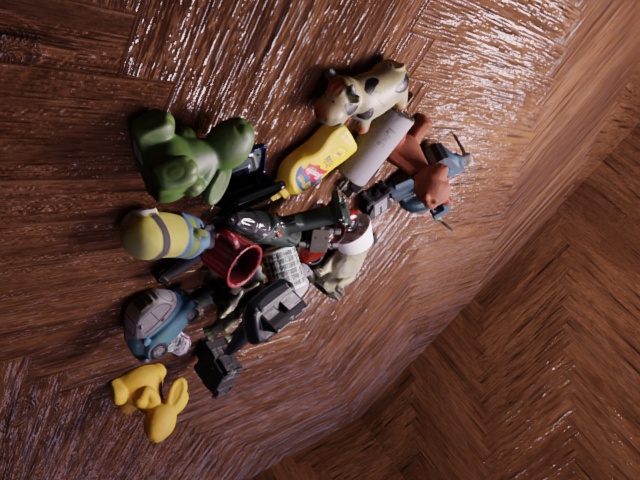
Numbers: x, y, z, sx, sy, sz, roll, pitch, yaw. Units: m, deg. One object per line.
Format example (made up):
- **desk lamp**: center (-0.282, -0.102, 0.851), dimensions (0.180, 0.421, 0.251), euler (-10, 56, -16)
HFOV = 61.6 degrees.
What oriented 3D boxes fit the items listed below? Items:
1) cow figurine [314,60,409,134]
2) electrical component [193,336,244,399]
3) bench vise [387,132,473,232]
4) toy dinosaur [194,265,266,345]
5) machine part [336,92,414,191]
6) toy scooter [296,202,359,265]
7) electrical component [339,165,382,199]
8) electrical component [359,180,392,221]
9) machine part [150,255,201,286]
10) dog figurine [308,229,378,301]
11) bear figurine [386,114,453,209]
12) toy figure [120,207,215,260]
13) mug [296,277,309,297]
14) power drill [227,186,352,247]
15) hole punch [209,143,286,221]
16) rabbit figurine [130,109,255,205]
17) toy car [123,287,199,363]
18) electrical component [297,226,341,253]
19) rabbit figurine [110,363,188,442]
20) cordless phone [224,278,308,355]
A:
- **cow figurine**: center (0.074, -0.254, 0.936), dimensions (0.195, 0.086, 0.127), euler (-32, 152, -21)
- **electrical component**: center (-0.261, 0.309, 1.342), dimensions (0.058, 0.134, 0.114), euler (-10, 139, -45)
- **bench vise**: center (0.290, -0.131, 1.358), dimensions (0.224, 0.129, 0.240), euler (-33, 137, 3)
- **toy dinosaur**: center (-0.176, 0.143, 1.223), dimensions (0.192, 0.131, 0.404), euler (-39, 161, 1)
- **machine part**: center (0.110, -0.194, 1.087), dimensions (0.079, 0.079, 0.243), euler (2, 134, -54)
- **toy scooter**: center (0.006, -0.025, 1.229), dimensions (0.184, 0.075, 0.135), euler (-38, 152, -6)
- **electrical component**: center (0.089, -0.138, 1.195), dimensions (0.102, 0.045, 0.078), euler (-44, -177, 16)
- **electrical component**: center (0.136, -0.087, 1.332), dimensions (0.075, 0.048, 0.119), euler (-31, 152, -15)
- **machine part**: center (-0.253, 0.036, 1.025), dimensions (0.139, 0.039, 0.084), euler (-36, 160, -14)
- **dog figurine**: center (0.065, 0.053, 1.425), dimensions (0.190, 0.121, 0.172), euler (-49, -168, -20)
- **bear figurine**: center (0.221, -0.165, 1.147), dimensions (0.120, 0.196, 0.132), euler (-7, 139, -44)
- **toy figure**: center (-0.249, -0.006, 0.901), dimensions (0.082, 0.089, 0.180), euler (-53, 150, 14)
- **mug**: center (-0.079, 0.133, 1.366), dimensions (0.107, 0.081, 0.109), euler (-39, 151, -18)
- **power drill**: center (-0.048, -0.038, 1.058), dimensions (0.207, 0.086, 0.232), euler (-20, 165, 12)
- **hole punch**: center (-0.135, -0.099, 0.929), dimensions (0.142, 0.092, 0.116), euler (-28, 180, -28)
- **rabbit figurine**: center (-0.171, -0.115, 0.791), dimensions (0.170, 0.121, 0.159), euler (-25, 158, -22)
- **toy car**: center (-0.323, 0.151, 1.050), dimensions (0.161, 0.109, 0.102), euler (-44, 138, -11)
- **electrical component**: center (-0.002, -0.004, 1.181), dimensions (0.094, 0.021, 0.063), euler (1, 119, -13)
- **rabbit figurine**: center (-0.387, 0.385, 1.257), dimensions (0.162, 0.173, 0.121), euler (-20, 145, -27)
- **cordless phone**: center (-0.123, 0.177, 1.138), dimensions (0.146, 0.089, 0.184), euler (-36, 169, -48)
